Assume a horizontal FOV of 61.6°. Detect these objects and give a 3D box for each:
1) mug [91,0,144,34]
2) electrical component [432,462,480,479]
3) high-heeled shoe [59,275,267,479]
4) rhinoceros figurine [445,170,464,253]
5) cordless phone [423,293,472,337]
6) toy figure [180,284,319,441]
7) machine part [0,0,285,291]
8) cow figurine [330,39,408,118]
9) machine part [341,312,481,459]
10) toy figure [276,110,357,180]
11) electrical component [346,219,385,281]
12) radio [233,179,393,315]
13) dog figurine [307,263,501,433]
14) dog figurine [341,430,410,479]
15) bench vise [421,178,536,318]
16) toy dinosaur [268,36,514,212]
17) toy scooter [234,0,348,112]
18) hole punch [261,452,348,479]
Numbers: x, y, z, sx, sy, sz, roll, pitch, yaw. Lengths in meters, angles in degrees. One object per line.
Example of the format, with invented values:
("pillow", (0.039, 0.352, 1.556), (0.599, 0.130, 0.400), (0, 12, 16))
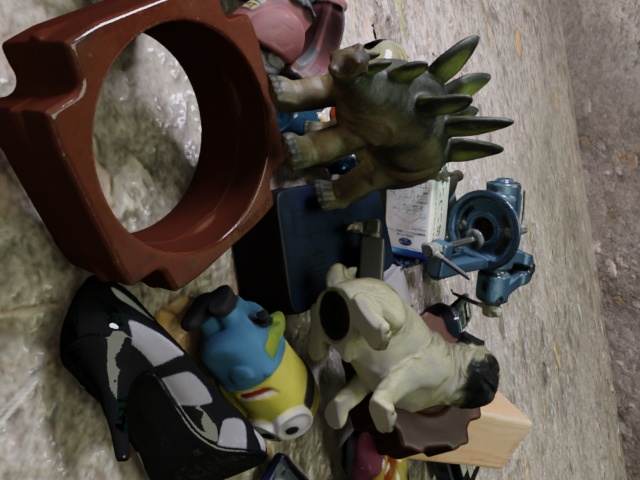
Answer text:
("mug", (-0.163, -0.231, 0.440), (0.109, 0.081, 0.107), (-14, 105, -58))
("electrical component", (0.230, 0.344, 0.910), (0.134, 0.058, 0.114), (-32, 109, -51))
("high-heeled shoe", (-0.125, 0.129, 0.467), (0.145, 0.086, 0.248), (67, 7, 31))
("rhinoceros figurine", (0.213, -0.029, 0.917), (0.112, 0.073, 0.190), (-59, 141, -54))
("cordless phone", (0.229, 0.171, 0.919), (0.184, 0.089, 0.146), (-18, 98, -58))
("toy figure", (-0.059, 0.120, 0.526), (0.089, 0.082, 0.180), (-53, 123, -42))
("machine part", (-0.126, -0.080, 0.421), (0.201, 0.087, 0.200), (-49, 138, -40))
("cow figurine", (0.083, -0.187, 0.733), (0.085, 0.127, 0.195), (31, 57, -44))
("machine part", (0.110, 0.166, 0.632), (0.179, 0.056, 0.179), (14, 58, -24))
("toy figure", (-0.002, -0.121, 0.656), (0.154, 0.064, 0.057), (21, 73, -54))
("electrical component", (0.050, 0.022, 0.602), (0.078, 0.045, 0.102), (41, 52, -81))
("radio", (-0.001, -0.002, 0.633), (0.229, 0.073, 0.131), (-19, 99, -56))
("dog figurine", (0.096, 0.101, 0.557), (0.190, 0.121, 0.172), (-6, 90, -36))
("dog figurine", (0.093, 0.322, 0.626), (0.108, 0.192, 0.219), (-7, 102, -30))
("bench vise", (0.230, 0.022, 0.799), (0.240, 0.129, 0.223), (-10, 119, -40))
("toy dinosaur", (0.081, -0.099, 0.541), (0.471, 0.199, 0.105), (13, 65, -78))
("toy scooter", (-0.025, -0.231, 0.607), (0.183, 0.075, 0.135), (16, 103, -57))
("hole punch", (-0.026, 0.297, 0.552), (0.115, 0.092, 0.142), (91, 19, -46))
